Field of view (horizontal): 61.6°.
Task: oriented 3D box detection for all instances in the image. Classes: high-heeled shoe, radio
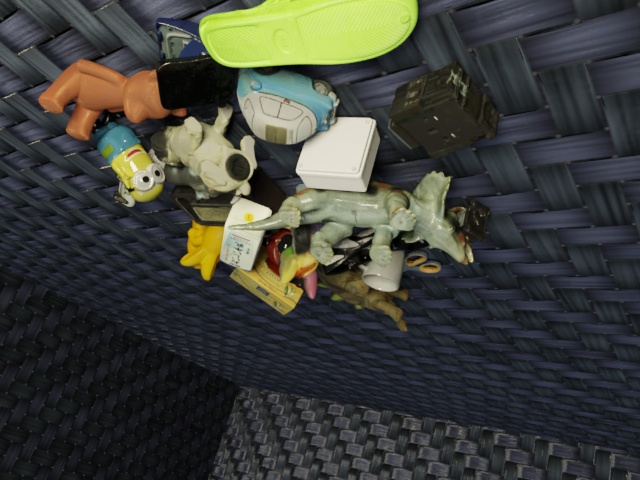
[{"bbox_3d":[0.127,0.024,1.086,0.249,0.145,0.086,10,155,20],"label":"high-heeled shoe"},{"bbox_3d":[-0.197,-0.089,1.147,0.230,0.073,0.131,1,151,28],"label":"radio"}]

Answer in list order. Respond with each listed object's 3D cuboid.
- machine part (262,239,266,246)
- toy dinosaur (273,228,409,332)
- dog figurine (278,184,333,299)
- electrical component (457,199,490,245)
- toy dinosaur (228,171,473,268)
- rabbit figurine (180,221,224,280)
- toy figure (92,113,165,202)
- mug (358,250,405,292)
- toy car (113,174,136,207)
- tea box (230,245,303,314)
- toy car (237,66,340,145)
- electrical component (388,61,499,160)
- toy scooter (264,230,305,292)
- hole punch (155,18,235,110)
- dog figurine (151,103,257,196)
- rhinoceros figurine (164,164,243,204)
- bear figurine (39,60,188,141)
[{"bbox_3d":[-0.157,-0.020,1.308,0.084,0.039,0.138,14,157,19],"label":"machine part"},{"bbox_3d":[0.059,0.091,1.319,0.470,0.105,0.199,44,150,-25],"label":"toy dinosaur"},{"bbox_3d":[-0.002,-0.003,1.031,0.108,0.219,0.192,30,153,-32],"label":"dog figurine"},{"bbox_3d":[0.254,-0.020,0.998,0.047,0.075,0.119,27,149,-19],"label":"electrical component"},{"bbox_3d":[0.062,-0.052,0.914,0.405,0.192,0.131,10,121,16],"label":"toy dinosaur"},{"bbox_3d":[-0.264,0.005,1.281,0.122,0.162,0.173,38,155,-18],"label":"rabbit figurine"},{"bbox_3d":[-0.374,-0.158,1.052,0.180,0.082,0.089,51,166,-1],"label":"toy figure"},{"bbox_3d":[0.133,0.043,1.167,0.109,0.107,0.081,26,153,-9],"label":"mug"},{"bbox_3d":[-0.416,-0.136,1.195,0.056,0.073,0.202,28,153,-13],"label":"toy car"},{"bbox_3d":[-0.122,0.093,1.317,0.169,0.098,0.068,34,146,-8],"label":"tea box"},{"bbox_3d":[-0.058,-0.195,0.812,0.162,0.103,0.109,19,156,0],"label":"toy car"},{"bbox_3d":[0.166,-0.175,0.761,0.114,0.058,0.134,35,149,-29],"label":"electrical component"},{"bbox_3d":[-0.084,0.037,1.225,0.135,0.075,0.183,31,154,40],"label":"toy scooter"},{"bbox_3d":[-0.187,-0.262,0.799,0.116,0.092,0.142,-9,157,-16],"label":"hole punch"},{"bbox_3d":[-0.214,-0.143,0.971,0.191,0.121,0.172,-12,99,51],"label":"dog figurine"},{"bbox_3d":[-0.223,-0.129,1.042,0.191,0.112,0.073,15,154,25],"label":"rhinoceros figurine"},{"bbox_3d":[-0.336,-0.228,0.899,0.196,0.132,0.120,18,160,13],"label":"bear figurine"}]
